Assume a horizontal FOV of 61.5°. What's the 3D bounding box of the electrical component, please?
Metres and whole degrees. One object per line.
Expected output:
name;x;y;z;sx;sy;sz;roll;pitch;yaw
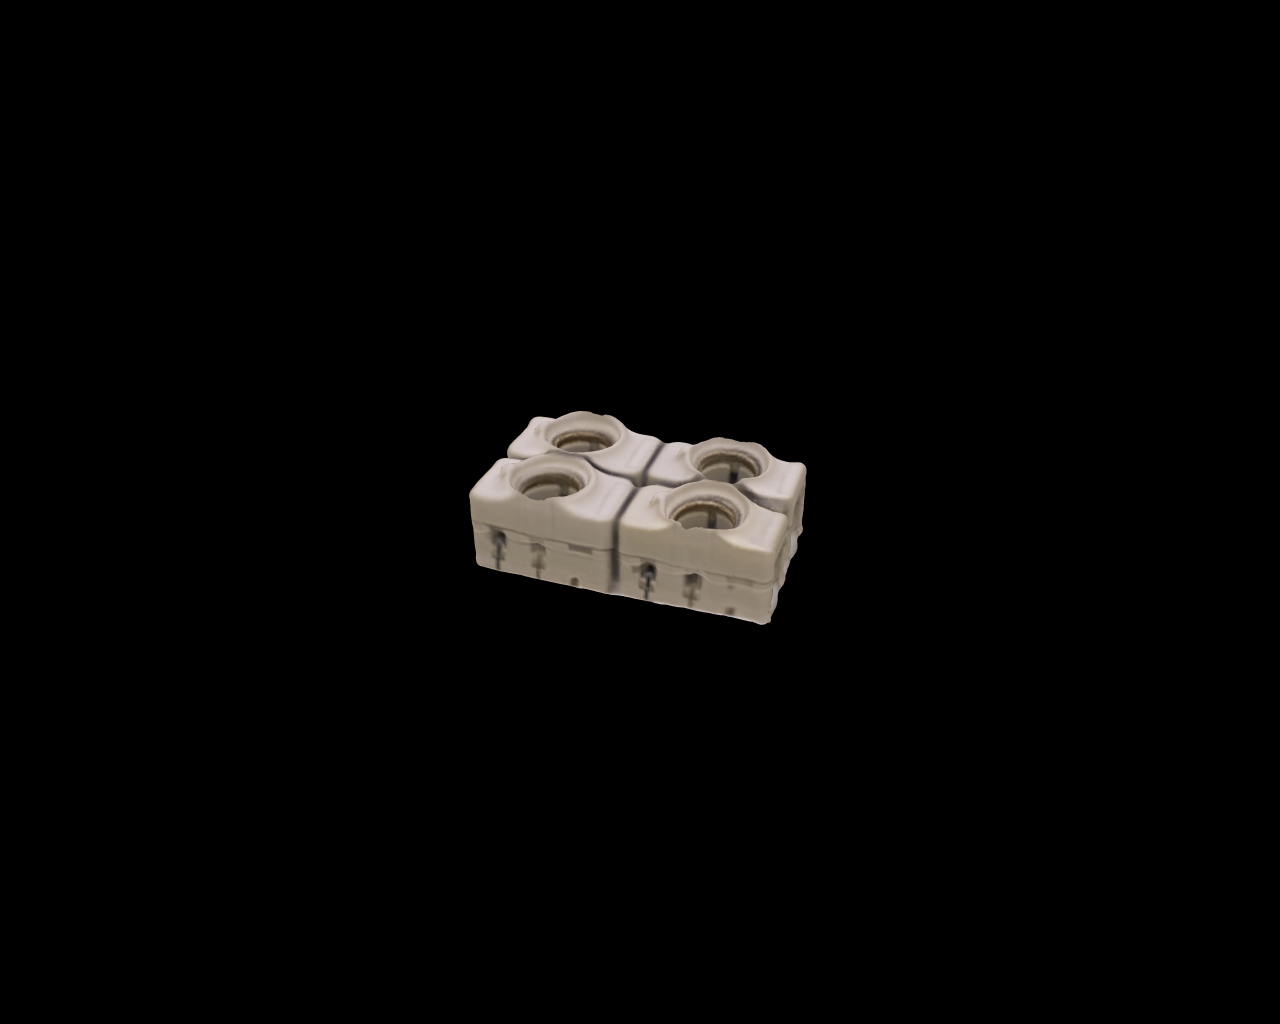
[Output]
electrical component;0.001;-0.003;0.650;0.186;0.060;0.106;11;36;16
